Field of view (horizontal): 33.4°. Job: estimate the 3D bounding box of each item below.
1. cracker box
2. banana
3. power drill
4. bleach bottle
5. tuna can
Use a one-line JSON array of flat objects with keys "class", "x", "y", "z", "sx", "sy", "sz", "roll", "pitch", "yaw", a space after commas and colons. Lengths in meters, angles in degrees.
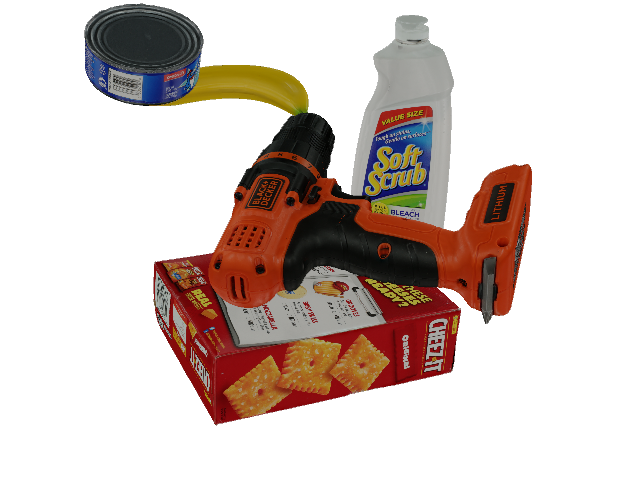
[{"class": "cracker box", "x": -0.016, "y": 0.066, "z": 0.901, "sx": 0.213, "sy": 0.072, "sz": 0.164, "roll": -8, "pitch": 28, "yaw": -23}, {"class": "banana", "x": -0.093, "y": -0.163, "z": 1.154, "sx": 0.198, "sy": 0.037, "sz": 0.069, "roll": 9, "pitch": 44, "yaw": 18}, {"class": "power drill", "x": 0.038, "y": -0.019, "z": 0.687, "sx": 0.188, "sy": 0.057, "sz": 0.184, "roll": 5, "pitch": 41, "yaw": 15}, {"class": "bleach bottle", "x": 0.075, "y": -0.093, "z": 1.036, "sx": 0.103, "sy": 0.251, "sz": 0.068, "roll": 8, "pitch": 28, "yaw": 14}, {"class": "tuna can", "x": -0.130, "y": -0.137, "z": 0.786, "sx": 0.086, "sy": 0.034, "sz": 0.086, "roll": 6, "pitch": 43, "yaw": -6}]
